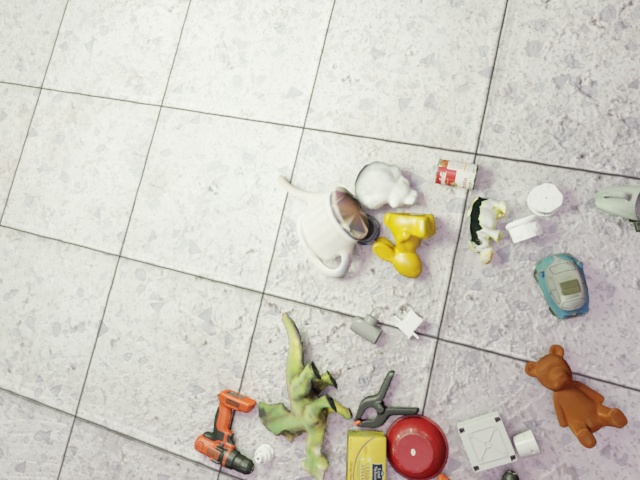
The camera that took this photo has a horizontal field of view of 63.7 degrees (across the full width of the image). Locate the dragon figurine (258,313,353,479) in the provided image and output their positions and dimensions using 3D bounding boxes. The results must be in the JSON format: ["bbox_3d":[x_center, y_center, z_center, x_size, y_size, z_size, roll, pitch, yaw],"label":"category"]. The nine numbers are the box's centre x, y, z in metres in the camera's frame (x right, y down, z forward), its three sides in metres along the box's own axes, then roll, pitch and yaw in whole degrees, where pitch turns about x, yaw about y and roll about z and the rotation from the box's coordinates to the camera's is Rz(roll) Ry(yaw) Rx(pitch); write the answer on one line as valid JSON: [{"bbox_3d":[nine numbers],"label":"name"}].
[{"bbox_3d":[-0.071,0.424,1.358,0.241,0.122,0.415,-36,72,15],"label":"dragon figurine"}]

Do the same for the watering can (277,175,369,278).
[{"bbox_3d":[0.004,-0.070,1.398,0.221,0.105,0.351,-37,73,40],"label":"watering can"}]

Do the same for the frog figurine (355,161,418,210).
[{"bbox_3d":[0.177,-0.135,1.377,0.161,0.120,0.139,32,71,29],"label":"frog figurine"}]
